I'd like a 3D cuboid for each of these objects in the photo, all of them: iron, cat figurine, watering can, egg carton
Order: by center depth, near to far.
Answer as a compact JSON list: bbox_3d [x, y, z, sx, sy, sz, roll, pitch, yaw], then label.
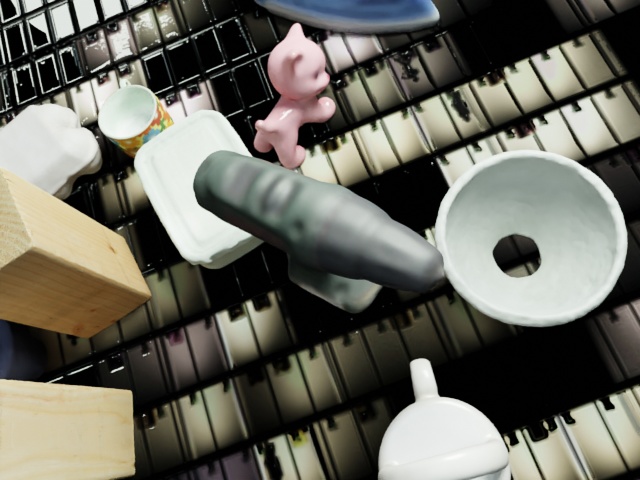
[{"bbox_3d":[0.100,0.182,0.445,0.101,0.194,0.172,-34,70,-1],"label":"watering can"},{"bbox_3d":[-0.032,-0.159,0.616,0.067,0.118,0.128,26,80,17],"label":"cat figurine"},{"bbox_3d":[0.014,-0.327,0.647,0.257,0.141,0.119,23,78,16],"label":"iron"},{"bbox_3d":[-0.337,-0.089,0.678,0.150,0.069,0.107,-44,70,-4],"label":"egg carton"}]

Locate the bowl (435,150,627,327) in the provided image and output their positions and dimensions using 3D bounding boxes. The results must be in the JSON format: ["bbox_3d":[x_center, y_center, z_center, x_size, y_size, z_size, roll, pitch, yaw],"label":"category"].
[{"bbox_3d":[0.193,0.004,0.546,0.167,0.075,0.167,-3,73,10],"label":"bowl"}]

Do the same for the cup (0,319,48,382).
[{"bbox_3d":[-0.345,0.130,0.598,0.117,0.095,0.091,-28,70,1],"label":"cup"}]

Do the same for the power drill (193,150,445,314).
[{"bbox_3d":[0.005,0.002,0.511,0.229,0.209,0.076,25,79,17],"label":"power drill"}]
